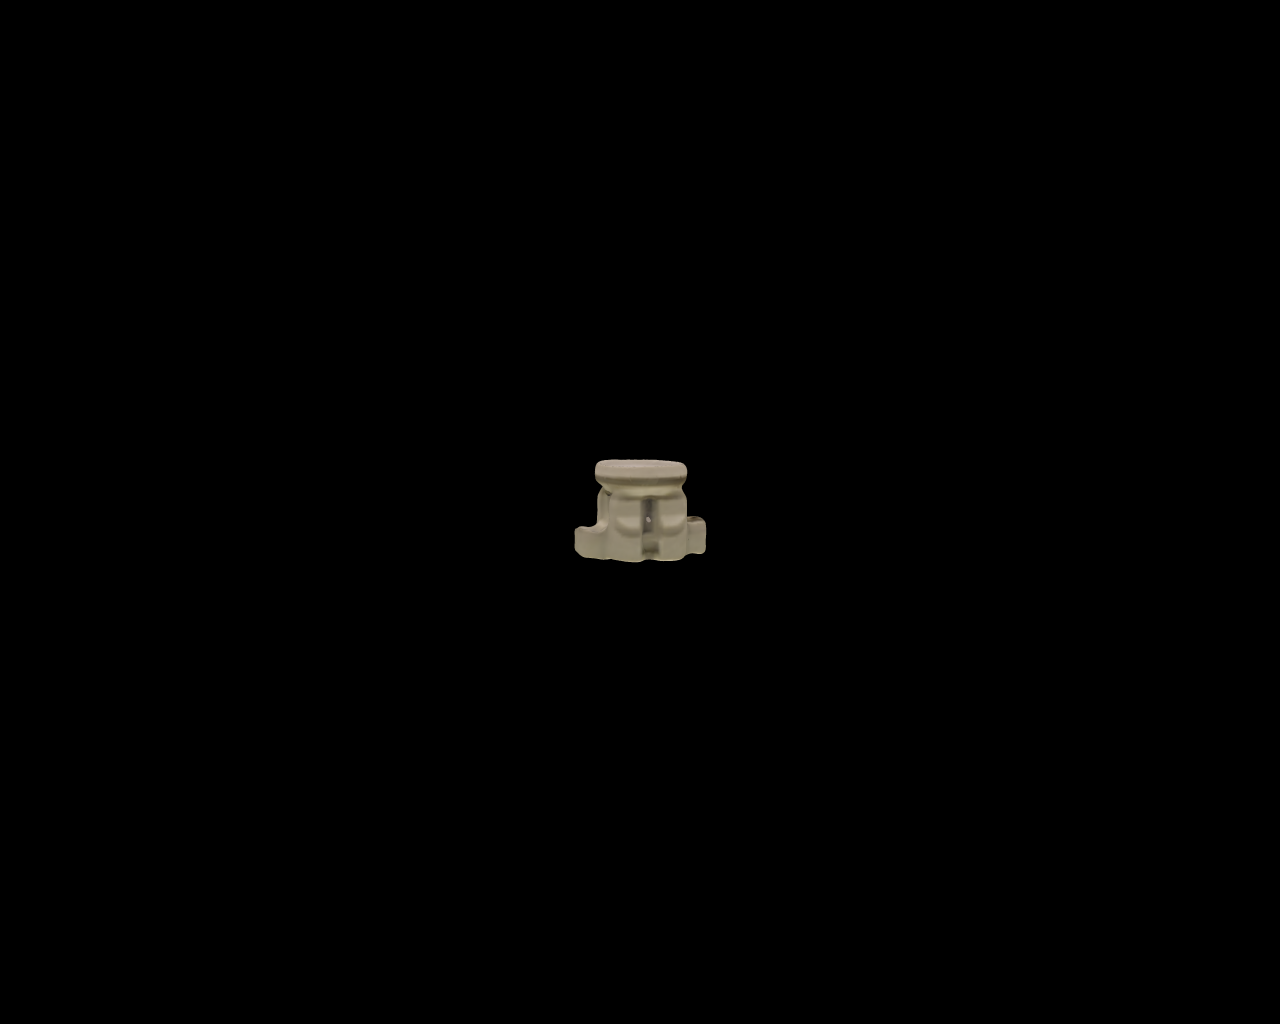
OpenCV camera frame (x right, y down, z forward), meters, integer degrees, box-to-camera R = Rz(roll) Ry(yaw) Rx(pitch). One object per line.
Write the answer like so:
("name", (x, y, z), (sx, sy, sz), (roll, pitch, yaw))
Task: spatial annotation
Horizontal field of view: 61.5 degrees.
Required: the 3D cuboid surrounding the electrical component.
("electrical component", (0.001, -0.003, 0.650), (0.078, 0.057, 0.058), (-2, 8, -14))
